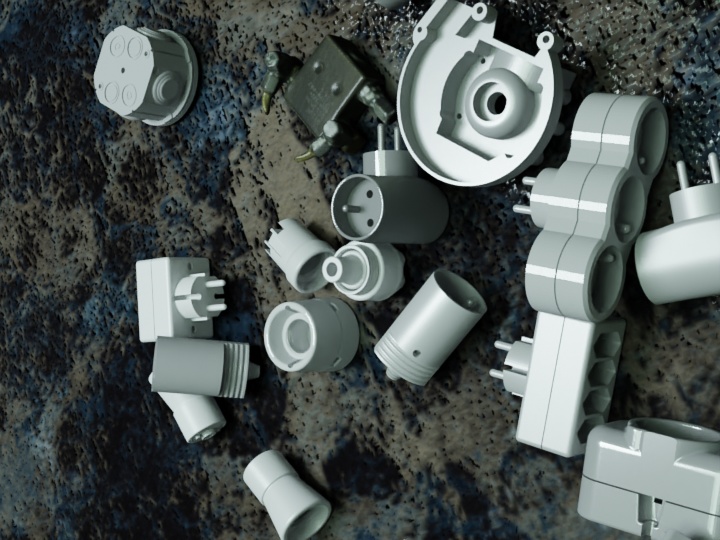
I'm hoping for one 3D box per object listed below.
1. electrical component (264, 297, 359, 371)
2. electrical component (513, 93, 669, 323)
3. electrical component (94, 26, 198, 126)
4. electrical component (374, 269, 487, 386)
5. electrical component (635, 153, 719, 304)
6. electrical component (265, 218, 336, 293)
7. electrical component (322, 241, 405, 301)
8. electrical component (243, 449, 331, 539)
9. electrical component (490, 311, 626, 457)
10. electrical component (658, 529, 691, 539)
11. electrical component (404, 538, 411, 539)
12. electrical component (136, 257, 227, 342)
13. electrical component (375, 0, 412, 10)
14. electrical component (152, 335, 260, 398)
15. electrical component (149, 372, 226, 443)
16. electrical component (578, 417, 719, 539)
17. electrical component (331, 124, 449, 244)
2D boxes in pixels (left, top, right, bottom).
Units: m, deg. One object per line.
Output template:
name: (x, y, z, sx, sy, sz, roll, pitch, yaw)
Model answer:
electrical component: (-0.036, 0.048, 0.783, 0.055, 0.047, 0.055, 0, 89, 37)
electrical component: (0.126, -0.041, 0.638, 0.074, 0.052, 0.138, 12, 77, 37)
electrical component: (-0.177, -0.161, 0.891, 0.080, 0.051, 0.080, 0, 89, 37)
electrical component: (0.044, 0.043, 0.724, 0.043, 0.043, 0.081, 50, 117, 27)
electrical component: (0.197, -0.026, 0.608, 0.077, 0.043, 0.079, -14, 81, 37)
electrical component: (-0.044, -0.012, 0.796, 0.046, 0.040, 0.040, 44, 115, 36)
electrical component: (0.000, 0.000, 0.747, 0.043, 0.062, 0.043, -1, 89, 38)
electrical component: (-0.057, 0.166, 0.803, 0.065, 0.044, 0.044, 44, 115, 34)
electrical component: (0.115, 0.063, 0.668, 0.076, 0.047, 0.083, 14, 98, 37)
electrical component: (0.162, 0.202, 0.588, 0.079, 0.063, 0.121, 28, 140, 22)
electrical component: (0.061, 0.210, 0.697, 0.081, 0.064, 0.042, 28, 107, 35)
electrical component: (-0.135, 0.022, 0.859, 0.077, 0.047, 0.065, -6, 86, 37)
electrical component: (0.003, -0.245, 0.753, 0.074, 0.052, 0.138, -24, 75, 35)
electrical component: (-0.118, 0.076, 0.833, 0.043, 0.081, 0.043, -174, 90, -77)
electrical component: (-0.136, 0.105, 0.864, 0.044, 0.044, 0.065, -41, 71, 30)
electrical component: (0.178, 0.120, 0.614, 0.095, 0.054, 0.059, 11, 96, 37)
electrical component: (0.021, -0.058, 0.722, 0.043, 0.077, 0.079, -3, 88, 38)
